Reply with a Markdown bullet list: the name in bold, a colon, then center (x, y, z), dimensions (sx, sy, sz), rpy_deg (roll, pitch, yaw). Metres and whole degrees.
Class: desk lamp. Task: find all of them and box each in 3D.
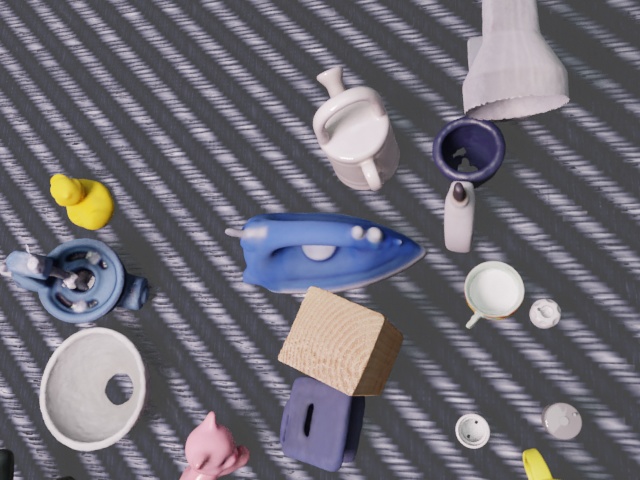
- **desk lamp**: center (0.238, -0.228, 0.730), dimensions (0.117, 0.214, 0.203), rpy_deg (-4, 74, 13)

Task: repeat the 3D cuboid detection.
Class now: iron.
- **iron**: center (0.007, 0.003, 0.765), dimensions (0.257, 0.142, 0.118), rpy_deg (-3, 75, 13)

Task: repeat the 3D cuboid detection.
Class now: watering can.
- **watering can**: center (0.041, -0.151, 0.769), dimensions (0.101, 0.194, 0.172), rpy_deg (-43, 70, 0)

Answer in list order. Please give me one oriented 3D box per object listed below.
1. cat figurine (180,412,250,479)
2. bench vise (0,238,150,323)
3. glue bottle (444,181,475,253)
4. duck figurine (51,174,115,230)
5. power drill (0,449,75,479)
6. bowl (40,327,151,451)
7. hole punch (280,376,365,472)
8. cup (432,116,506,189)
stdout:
- **cat figurine**: center (-0.149, 0.288, 0.740), dimensions (0.067, 0.118, 0.128), rpy_deg (33, 85, 20)
- **bench vise**: center (-0.378, 0.059, 0.804), dimensions (0.207, 0.220, 0.121), rpy_deg (-10, 73, 11)
- **glue bottle**: center (0.175, -0.039, 0.717), dimensions (0.037, 0.173, 0.078), rpy_deg (4, 77, 16)
- **duck figurine**: center (-0.385, -0.067, 0.911), dimensions (0.104, 0.086, 0.077), rpy_deg (41, 88, 20)
- **power drill**: center (-0.387, 0.383, 0.726), dimensions (0.075, 0.209, 0.229), rpy_deg (-14, 72, 10)
- **bowl**: center (-0.308, 0.212, 0.823), dimensions (0.167, 0.075, 0.167), rpy_deg (-4, 75, 13)
- **hole punch**: center (-0.002, 0.234, 0.732), dimensions (0.101, 0.091, 0.109), rpy_deg (6, 77, 16)
- **cup**: center (0.203, -0.119, 0.773), dimensions (0.091, 0.095, 0.118), rpy_deg (11, 78, 17)
